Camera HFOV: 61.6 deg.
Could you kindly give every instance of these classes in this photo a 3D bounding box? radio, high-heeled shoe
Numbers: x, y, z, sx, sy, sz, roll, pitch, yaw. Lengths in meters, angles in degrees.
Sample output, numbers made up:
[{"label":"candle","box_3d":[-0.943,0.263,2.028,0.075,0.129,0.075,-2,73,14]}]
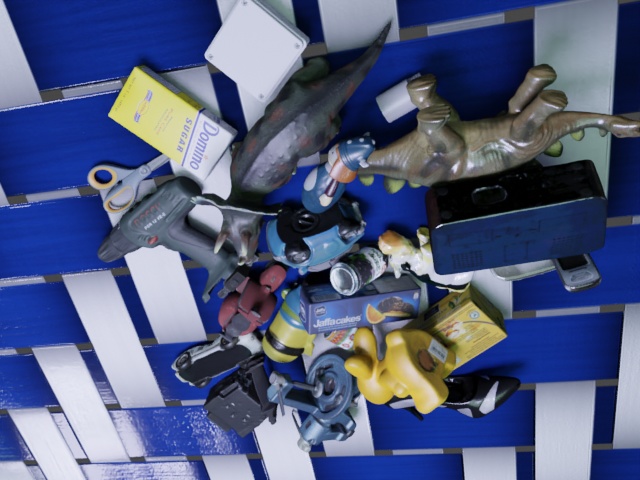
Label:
[{"label":"radio","box_3d":[0.261,-0.027,0.733,0.230,0.073,0.131,-11,142,13]},{"label":"high-heeled shoe","box_3d":[0.225,0.262,0.991,0.249,0.086,0.145,-31,110,27]}]

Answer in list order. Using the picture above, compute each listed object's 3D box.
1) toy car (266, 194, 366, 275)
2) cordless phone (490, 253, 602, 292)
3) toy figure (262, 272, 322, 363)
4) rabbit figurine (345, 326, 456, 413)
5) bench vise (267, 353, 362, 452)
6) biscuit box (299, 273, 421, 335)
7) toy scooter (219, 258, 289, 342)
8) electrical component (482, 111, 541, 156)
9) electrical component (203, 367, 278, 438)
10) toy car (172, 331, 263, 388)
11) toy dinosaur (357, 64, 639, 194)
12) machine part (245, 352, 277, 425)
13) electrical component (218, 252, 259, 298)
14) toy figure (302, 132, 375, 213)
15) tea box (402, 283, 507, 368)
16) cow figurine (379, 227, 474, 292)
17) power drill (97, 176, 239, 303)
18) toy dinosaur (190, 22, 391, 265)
[{"label":"toy car","box_3d":[-0.002,-0.003,0.885,0.162,0.109,0.102,-19,138,0]},{"label":"cordless phone","box_3d":[0.327,0.031,0.802,0.147,0.184,0.088,-18,118,16]},{"label":"toy figure","box_3d":[-0.044,0.141,0.965,0.089,0.082,0.180,6,126,-29]},{"label":"rabbit figurine","box_3d":[0.116,0.224,0.900,0.162,0.122,0.173,32,137,-10]},{"label":"bench vise","box_3d":[-0.014,0.295,1.001,0.240,0.129,0.223,27,114,-40]},{"label":"biscuit box","box_3d":[0.066,0.106,0.901,0.203,0.059,0.062,-6,115,-17]},{"label":"toy scooter","box_3d":[-0.124,0.120,0.938,0.075,0.135,0.184,36,117,-13]},{"label":"electrical component","box_3d":[0.276,-0.148,0.794,0.102,0.045,0.078,26,116,-6]},{"label":"electrical component","box_3d":[-0.168,0.337,1.101,0.115,0.058,0.134,43,114,-12]},{"label":"toy car","box_3d":[-0.201,0.229,1.051,0.202,0.056,0.073,-27,117,21]},{"label":"toy dinosaur","box_3d":[0.177,-0.122,0.748,0.472,0.105,0.198,0,138,21]},{"label":"machine part","box_3d":[-0.106,0.277,1.020,0.039,0.084,0.138,-10,121,7]},{"label":"electrical component","box_3d":[-0.144,0.061,0.950,0.021,0.063,0.094,42,114,-13]},{"label":"toy figure","box_3d":[0.023,-0.093,0.743,0.058,0.064,0.154,-8,154,-33]},{"label":"tea box","box_3d":[0.229,0.164,0.948,0.098,0.068,0.169,43,115,-15]},{"label":"cow figurine","box_3d":[0.175,0.035,0.892,0.167,0.068,0.098,11,129,2]},{"label":"power drill","box_3d":[-0.252,0.014,0.939,0.207,0.086,0.232,43,112,-6]},{"label":"toy dinosaur","box_3d":[-0.049,-0.140,0.761,0.131,0.192,0.404,33,118,-12]}]
